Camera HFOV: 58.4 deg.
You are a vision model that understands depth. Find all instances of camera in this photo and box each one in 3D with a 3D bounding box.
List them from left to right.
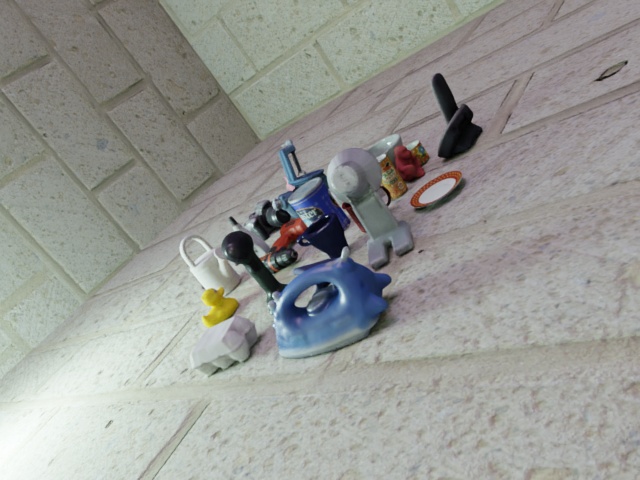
[{"bbox_3d":[-0.166,-0.074,1.855,0.143,0.101,0.136,-45,20,-26],"label":"camera"}]

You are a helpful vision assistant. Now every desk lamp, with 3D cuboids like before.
[{"bbox_3d":[0.096,-0.082,1.190,0.118,0.214,0.203,-32,18,14],"label":"desk lamp"}]

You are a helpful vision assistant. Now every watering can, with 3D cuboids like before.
[{"bbox_3d":[-0.315,0.064,1.629,0.172,0.194,0.101,-28,19,24],"label":"watering can"}]

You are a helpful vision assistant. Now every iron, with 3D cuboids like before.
[{"bbox_3d":[-0.007,0.113,1.007,0.258,0.142,0.118,-29,19,24],"label":"iron"}]

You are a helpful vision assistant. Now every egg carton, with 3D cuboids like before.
[{"bbox_3d":[-0.204,0.224,1.217,0.150,0.069,0.107,-28,20,26],"label":"egg carton"}]

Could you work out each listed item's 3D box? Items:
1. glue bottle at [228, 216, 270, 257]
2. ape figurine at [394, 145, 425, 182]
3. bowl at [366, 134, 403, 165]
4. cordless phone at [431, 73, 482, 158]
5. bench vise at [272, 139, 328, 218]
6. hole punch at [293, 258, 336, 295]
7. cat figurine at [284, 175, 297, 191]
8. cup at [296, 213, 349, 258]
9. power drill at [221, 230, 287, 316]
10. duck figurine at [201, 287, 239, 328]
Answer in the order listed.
[{"bbox_3d":[-0.202,0.004,1.604,0.078,0.173,0.037,-28,20,24],"label":"glue bottle"},{"bbox_3d":[0.221,-0.200,1.459,0.076,0.092,0.078,-16,27,48],"label":"ape figurine"},{"bbox_3d":[0.177,-0.227,1.642,0.167,0.075,0.167,-33,18,12],"label":"bowl"},{"bbox_3d":[0.309,-0.310,1.418,0.094,0.185,0.148,-20,24,41],"label":"cordless phone"},{"bbox_3d":[-0.073,-0.189,1.775,0.121,0.220,0.208,-14,28,50],"label":"bench vise"},{"bbox_3d":[0.012,0.068,1.171,0.101,0.091,0.108,-43,19,-19],"label":"hole punch"},{"bbox_3d":[-0.072,-0.178,1.915,0.067,0.118,0.128,-32,18,15],"label":"cat figurine"},{"bbox_3d":[0.012,0.005,1.326,0.117,0.095,0.092,-29,19,23],"label":"cup"},{"bbox_3d":[-0.144,0.063,1.284,0.075,0.209,0.229,-37,18,-1],"label":"power drill"},{"bbox_3d":[-0.269,0.166,1.462,0.105,0.086,0.077,-47,20,-30],"label":"duck figurine"}]
